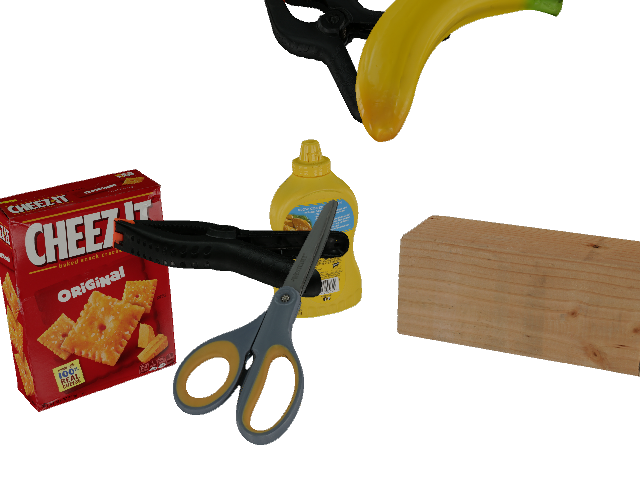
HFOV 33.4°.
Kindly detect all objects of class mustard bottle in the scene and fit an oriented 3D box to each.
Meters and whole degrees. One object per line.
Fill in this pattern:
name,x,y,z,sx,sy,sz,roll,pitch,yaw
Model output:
mustard bottle,-0.006,-0.015,1.152,0.096,0.192,0.058,-9,23,-16

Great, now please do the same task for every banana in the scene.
banana,0.071,-0.125,0.638,0.070,0.037,0.197,33,52,24

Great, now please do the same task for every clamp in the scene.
clamp,0.025,-0.187,0.931,0.120,0.171,0.039,-39,-21,-19
clamp,-0.081,0.009,0.924,0.210,0.036,0.164,6,12,2

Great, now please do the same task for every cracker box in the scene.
cracker box,-0.240,0.050,1.105,0.163,0.214,0.072,-16,27,-31

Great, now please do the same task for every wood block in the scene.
wood block,0.178,0.041,0.909,0.206,0.090,0.090,8,18,24

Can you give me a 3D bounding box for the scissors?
scissors,-0.043,0.049,0.733,0.096,0.201,0.016,-1,-40,10
